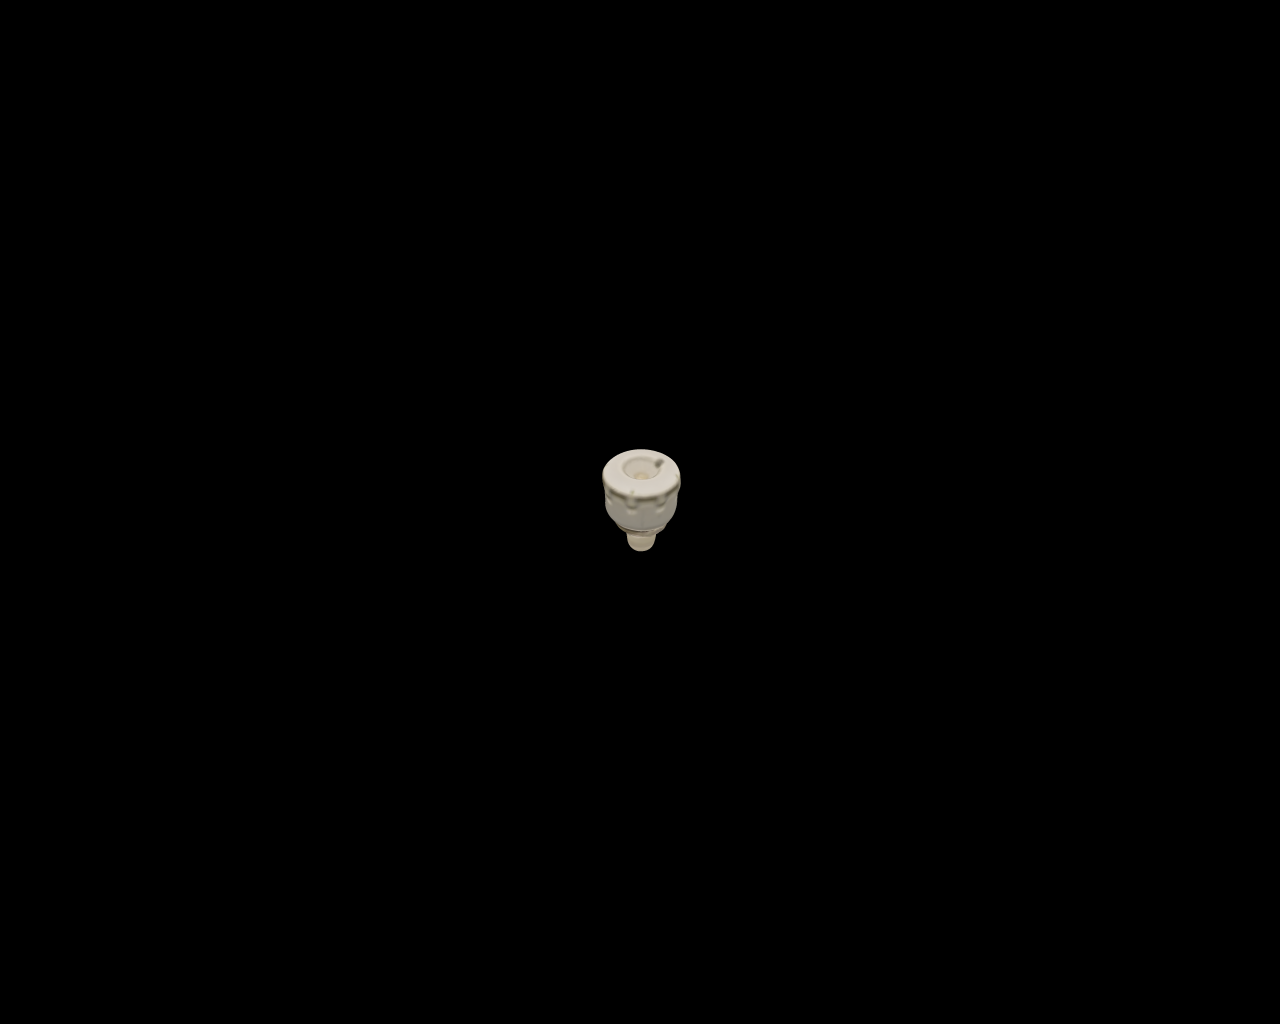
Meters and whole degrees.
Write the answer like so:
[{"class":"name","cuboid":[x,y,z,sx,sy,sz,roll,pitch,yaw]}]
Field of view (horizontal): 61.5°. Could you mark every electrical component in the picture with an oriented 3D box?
[{"class":"electrical component","cuboid":[0.001,-0.003,0.650,0.048,0.062,0.048,0,38,0]}]
